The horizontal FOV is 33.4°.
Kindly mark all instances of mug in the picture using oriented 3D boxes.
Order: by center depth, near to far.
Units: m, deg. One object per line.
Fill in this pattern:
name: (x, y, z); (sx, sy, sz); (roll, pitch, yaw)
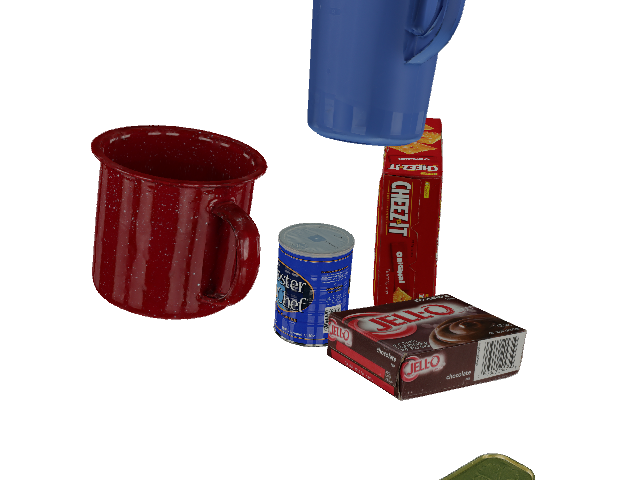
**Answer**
mug: (-0.072, -0.005, 0.571); (0.093, 0.081, 0.117); (-12, 31, -43)

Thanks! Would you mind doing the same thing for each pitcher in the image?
pitcher: (0.059, -0.209, 0.941); (0.145, 0.243, 0.149); (8, 15, 7)

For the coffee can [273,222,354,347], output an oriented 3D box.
coffee can: (-0.010, 0.059, 1.454); (0.103, 0.140, 0.103); (3, 24, -2)

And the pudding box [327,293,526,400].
pudding box: (0.074, 0.073, 0.759); (0.113, 0.039, 0.090); (-5, 18, -33)

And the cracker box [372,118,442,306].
cracker box: (0.101, -0.034, 1.211); (0.072, 0.164, 0.213); (3, 23, 6)

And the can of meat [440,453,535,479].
can of meat: (0.130, 0.240, 0.889); (0.101, 0.084, 0.058); (-21, 28, -35)
